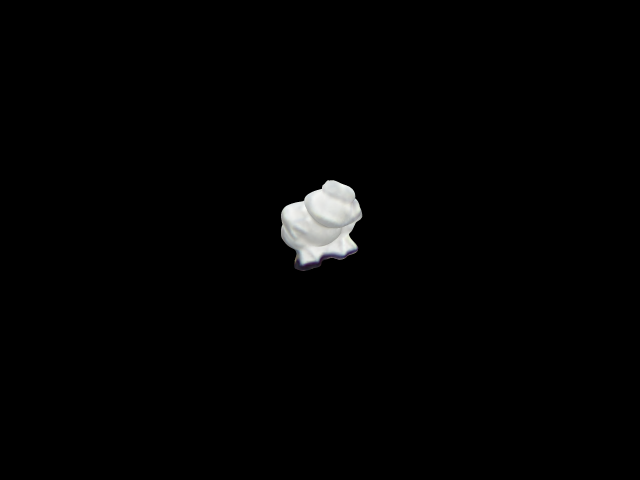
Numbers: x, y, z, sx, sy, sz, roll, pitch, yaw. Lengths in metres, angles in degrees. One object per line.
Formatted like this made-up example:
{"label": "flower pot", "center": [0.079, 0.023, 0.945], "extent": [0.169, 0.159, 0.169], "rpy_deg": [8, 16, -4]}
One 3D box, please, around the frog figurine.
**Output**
{"label": "frog figurine", "center": [0.003, -0.043, 0.850], "extent": [0.137, 0.155, 0.126], "rpy_deg": [-2, 42, -2]}
